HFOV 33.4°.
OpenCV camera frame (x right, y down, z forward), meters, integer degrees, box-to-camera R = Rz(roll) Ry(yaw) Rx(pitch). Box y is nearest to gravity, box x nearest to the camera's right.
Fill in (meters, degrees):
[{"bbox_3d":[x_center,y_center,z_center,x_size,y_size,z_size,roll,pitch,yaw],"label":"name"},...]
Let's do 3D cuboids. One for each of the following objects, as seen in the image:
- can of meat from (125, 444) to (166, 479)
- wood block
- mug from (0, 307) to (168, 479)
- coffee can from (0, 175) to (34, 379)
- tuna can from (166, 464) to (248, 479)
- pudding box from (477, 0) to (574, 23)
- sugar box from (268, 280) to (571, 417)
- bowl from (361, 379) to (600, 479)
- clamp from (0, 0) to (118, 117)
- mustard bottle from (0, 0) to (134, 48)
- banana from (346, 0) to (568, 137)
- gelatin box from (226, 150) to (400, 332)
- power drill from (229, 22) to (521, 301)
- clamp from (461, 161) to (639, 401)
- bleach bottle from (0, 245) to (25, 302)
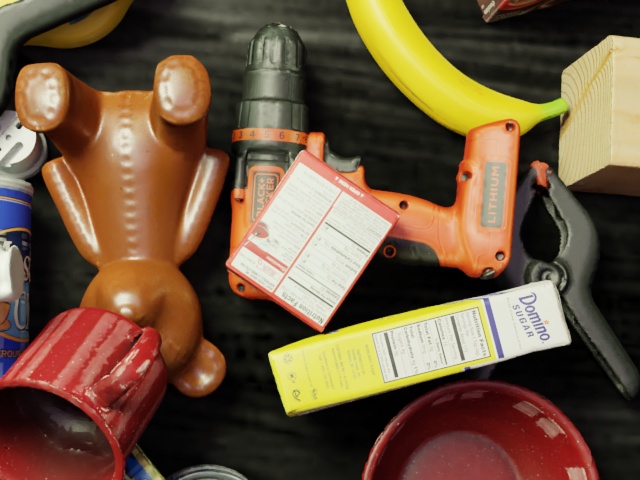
[{"bbox_3d":[-0.137,0.159,0.645,0.084,0.102,0.057,-39,124,-14],"label":"can of meat"},{"bbox_3d":[0.281,-0.077,0.740,0.206,0.091,0.090,4,82,-8],"label":"wood block"},{"bbox_3d":[-0.129,0.085,0.595,0.093,0.081,0.117,43,123,-10],"label":"mug"},{"bbox_3d":[-0.227,0.035,0.643,0.102,0.103,0.140,0,84,-9],"label":"coffee can"},{"bbox_3d":[-0.073,0.189,0.684,0.086,0.034,0.086,1,83,-9],"label":"tuna can"},{"bbox_3d":[0.172,-0.193,0.737,0.113,0.090,0.039,-18,86,-11],"label":"pudding box"},{"bbox_3d":[0.060,0.066,0.671,0.176,0.093,0.048,-17,86,2],"label":"sugar box"},{"bbox_3d":[0.099,0.172,0.701,0.162,0.055,0.162,1,83,-9],"label":"bowl"},{"bbox_3d":[-0.206,-0.129,0.646,0.164,0.036,0.210,24,90,-12],"label":"clamp"},{"bbox_3d":[-0.183,-0.172,0.697,0.191,0.058,0.096,-13,87,-10],"label":"mustard bottle"},{"bbox_3d":[0.077,-0.128,0.744,0.198,0.037,0.069,40,71,-3],"label":"banana"},{"bbox_3d":[-0.004,0.001,0.660,0.073,0.030,0.089,34,92,2],"label":"gelatin box"},{"bbox_3d":[0.034,-0.048,0.704,0.187,0.057,0.184,4,89,4],"label":"power drill"},{"bbox_3d":[0.164,0.034,0.734,0.120,0.039,0.171,8,85,-4],"label":"clamp"},{"bbox_3d":[-0.284,0.035,0.564,0.251,0.068,0.102,-5,84,1],"label":"bleach bottle"}]
